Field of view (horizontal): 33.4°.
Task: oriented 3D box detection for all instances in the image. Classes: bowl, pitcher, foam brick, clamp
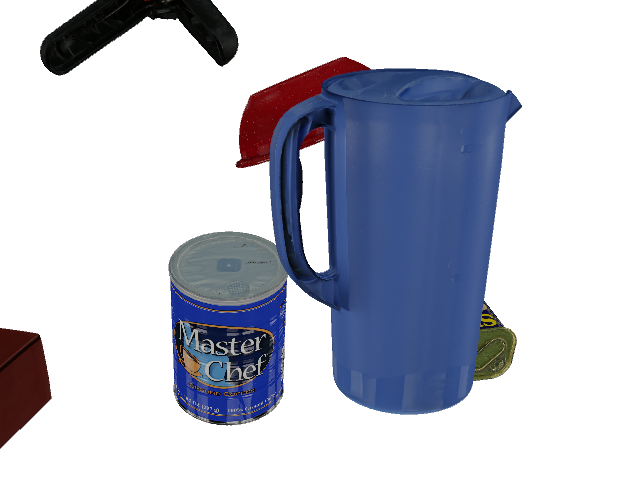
[{"bbox_3d":[-0.010,-0.119,0.939,0.162,0.055,0.162,-22,10,4],"label":"bowl"},{"bbox_3d":[0.055,0.000,0.779,0.149,0.243,0.144,9,20,21],"label":"pitcher"},{"bbox_3d":[-0.222,0.098,0.698,0.053,0.051,0.078,7,29,23],"label":"foam brick"},{"bbox_3d":[-0.094,-0.158,0.683,0.120,0.171,0.039,9,-43,11],"label":"clamp"}]

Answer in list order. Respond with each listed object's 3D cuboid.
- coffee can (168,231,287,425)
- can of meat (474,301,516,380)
[{"bbox_3d":[-0.081,0.078,0.948,0.103,0.140,0.103,2,34,-2],"label":"coffee can"},{"bbox_3d":[0.118,0.086,0.998,0.102,0.057,0.084,-5,32,-17],"label":"can of meat"}]
